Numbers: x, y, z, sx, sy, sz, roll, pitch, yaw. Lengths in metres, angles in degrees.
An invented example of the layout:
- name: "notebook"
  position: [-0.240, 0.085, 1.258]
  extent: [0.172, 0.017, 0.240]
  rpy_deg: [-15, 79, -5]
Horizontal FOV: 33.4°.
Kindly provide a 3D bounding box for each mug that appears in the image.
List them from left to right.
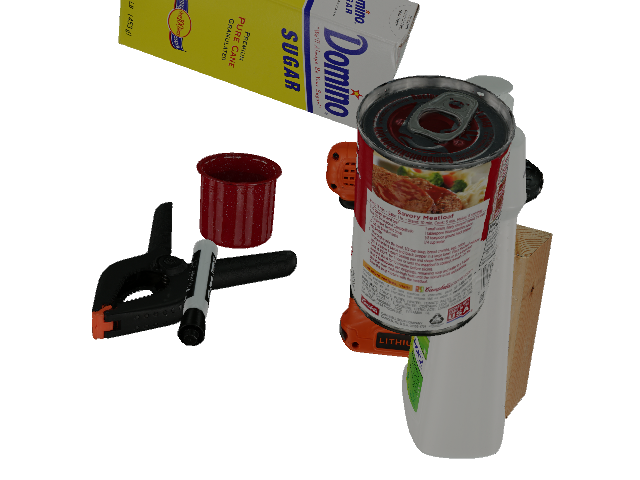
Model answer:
- name: "mug"
  position: [-0.090, -0.048, 1.188]
  extent: [0.093, 0.081, 0.117]
  rpy_deg: [8, 25, 6]

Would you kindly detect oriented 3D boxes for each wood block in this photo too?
- name: "wood block"
  position: [0.193, 0.089, 1.209]
  extent: [0.090, 0.206, 0.090]
  rpy_deg: [16, 25, 25]

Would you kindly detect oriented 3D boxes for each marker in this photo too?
- name: "marker"
  position: [-0.089, 0.037, 0.776]
  extent: [0.020, 0.020, 0.121]
  rpy_deg: [0, 30, 0]

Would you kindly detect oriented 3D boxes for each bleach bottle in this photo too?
- name: "bleach bottle"
  position: [0.094, 0.014, 0.681]
  extent: [0.068, 0.251, 0.102]
  rpy_deg: [1, 30, -1]

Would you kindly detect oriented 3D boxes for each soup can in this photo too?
- name: "soup can"
  position: [0.049, -0.014, 0.488]
  extent: [0.068, 0.102, 0.068]
  rpy_deg: [1, 41, -1]

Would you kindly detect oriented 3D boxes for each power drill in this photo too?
- name: "power drill"
  position: [0.092, 0.008, 0.928]
  extent: [0.184, 0.188, 0.057]
  rpy_deg: [5, 16, 3]

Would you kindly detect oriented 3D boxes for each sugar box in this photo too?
- name: "sugar box"
  position: [-0.036, -0.135, 0.668]
  extent: [0.176, 0.048, 0.093]
  rpy_deg: [21, -31, 0]

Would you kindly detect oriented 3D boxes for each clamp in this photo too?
- name: "clamp"
  position: [-0.146, 0.028, 0.999]
  extent: [0.165, 0.036, 0.209]
  rpy_deg: [25, 36, 30]
